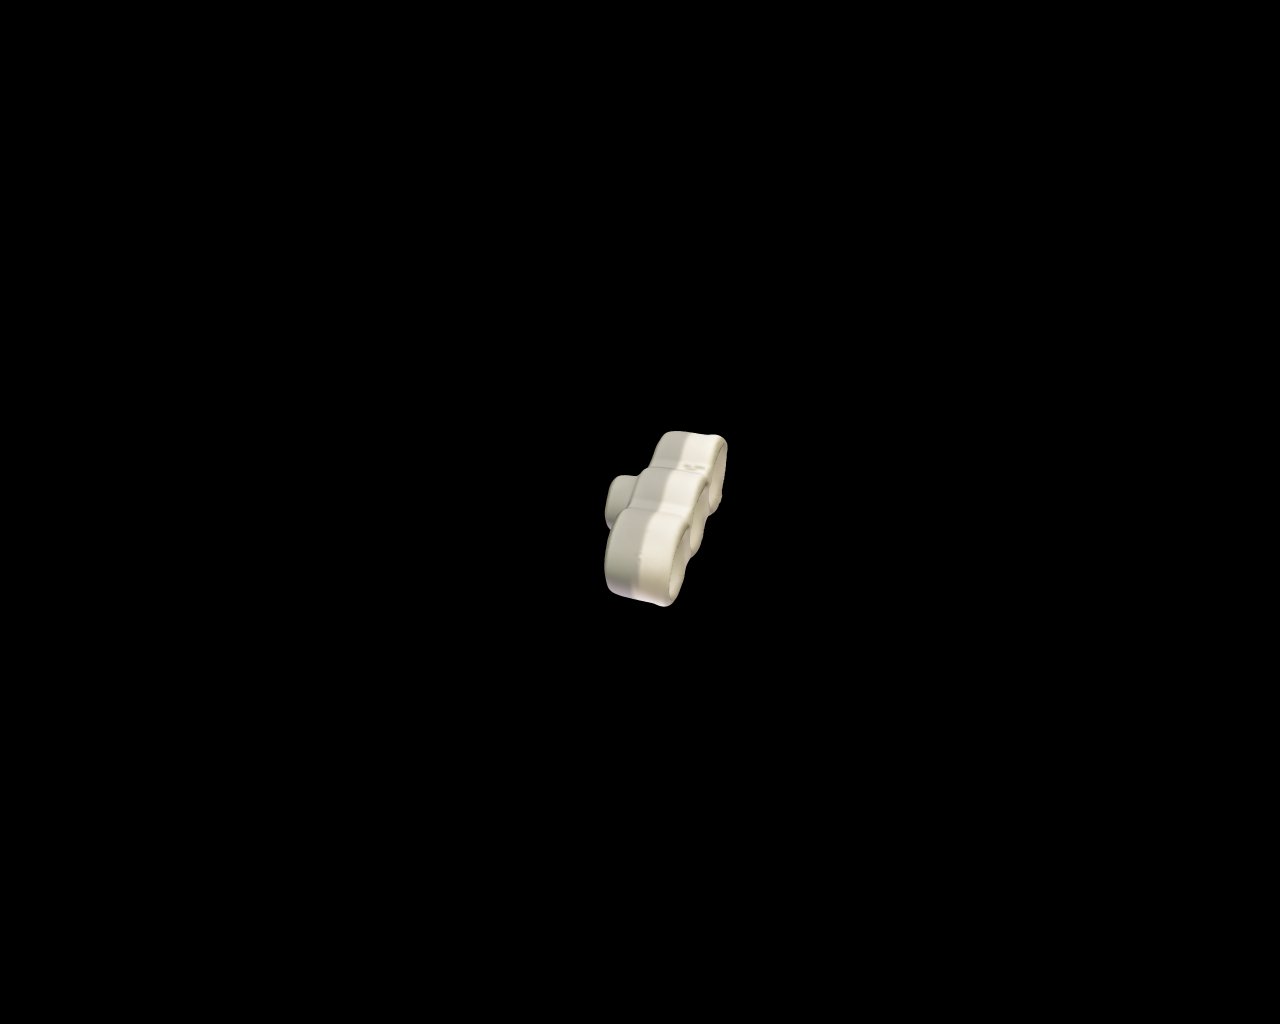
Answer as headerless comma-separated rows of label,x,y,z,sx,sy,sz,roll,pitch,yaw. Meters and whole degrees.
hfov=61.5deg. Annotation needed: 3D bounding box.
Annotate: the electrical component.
electrical component,0.001,-0.003,0.650,0.074,0.052,0.138,11,39,14
